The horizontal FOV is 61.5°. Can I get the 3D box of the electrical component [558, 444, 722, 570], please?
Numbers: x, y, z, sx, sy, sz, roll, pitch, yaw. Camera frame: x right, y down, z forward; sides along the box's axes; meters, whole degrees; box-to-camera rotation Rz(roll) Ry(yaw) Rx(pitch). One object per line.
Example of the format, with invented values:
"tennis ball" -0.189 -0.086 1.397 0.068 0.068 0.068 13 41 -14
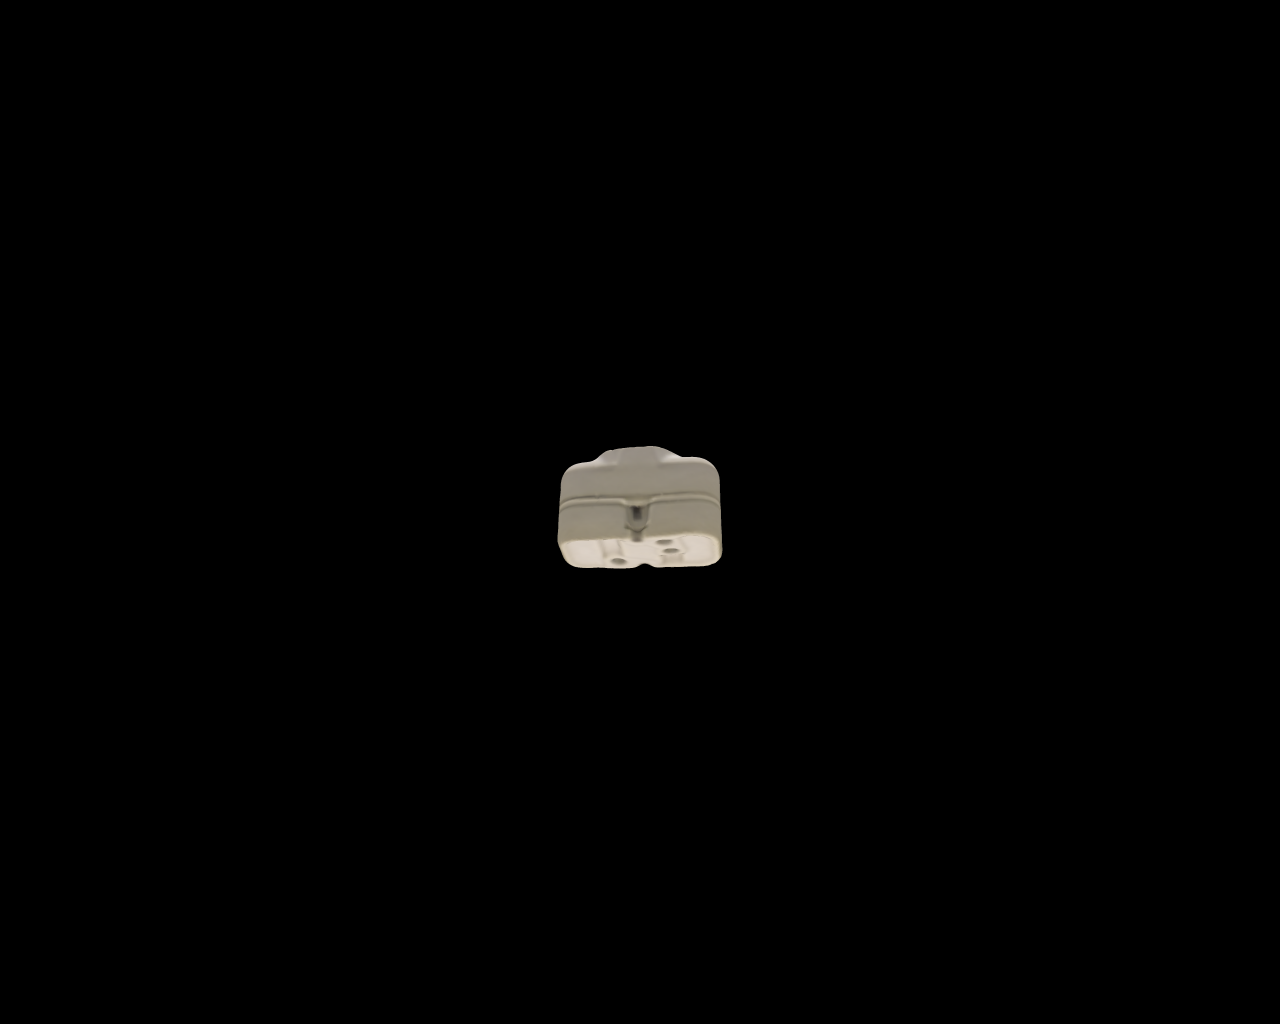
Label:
"electrical component" 0.001 -0.003 0.650 0.095 0.059 0.053 -2 -24 5
